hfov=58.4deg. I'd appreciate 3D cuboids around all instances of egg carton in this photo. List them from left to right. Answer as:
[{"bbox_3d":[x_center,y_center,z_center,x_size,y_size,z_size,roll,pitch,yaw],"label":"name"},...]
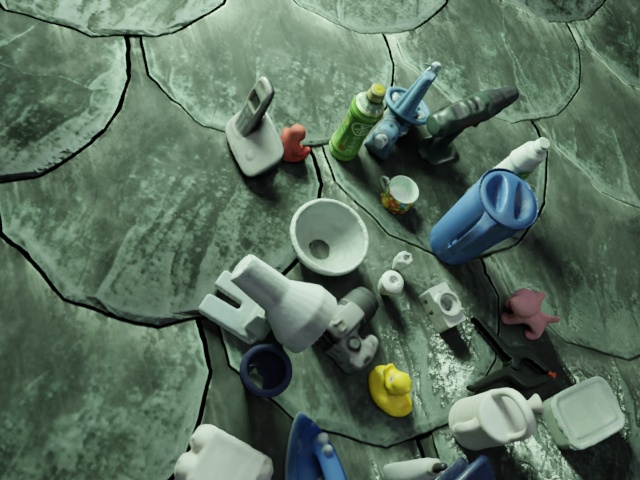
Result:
[{"bbox_3d":[-0.157,0.378,0.936,0.150,0.069,0.107,30,60,-5],"label":"egg carton"}]

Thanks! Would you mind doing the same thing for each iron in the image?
[{"bbox_3d":[0.010,0.405,0.942,0.119,0.141,0.258,-7,69,-22],"label":"iron"}]

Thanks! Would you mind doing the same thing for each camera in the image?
[{"bbox_3d":[0.065,0.161,1.098,0.143,0.100,0.137,47,60,5],"label":"camera"}]

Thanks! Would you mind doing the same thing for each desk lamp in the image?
[{"bbox_3d":[-0.094,0.113,0.998,0.203,0.213,0.118,32,60,-3],"label":"desk lamp"}]

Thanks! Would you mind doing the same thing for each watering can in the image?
[{"bbox_3d":[0.335,0.326,1.066,0.173,0.194,0.101,-32,80,-29],"label":"watering can"}]

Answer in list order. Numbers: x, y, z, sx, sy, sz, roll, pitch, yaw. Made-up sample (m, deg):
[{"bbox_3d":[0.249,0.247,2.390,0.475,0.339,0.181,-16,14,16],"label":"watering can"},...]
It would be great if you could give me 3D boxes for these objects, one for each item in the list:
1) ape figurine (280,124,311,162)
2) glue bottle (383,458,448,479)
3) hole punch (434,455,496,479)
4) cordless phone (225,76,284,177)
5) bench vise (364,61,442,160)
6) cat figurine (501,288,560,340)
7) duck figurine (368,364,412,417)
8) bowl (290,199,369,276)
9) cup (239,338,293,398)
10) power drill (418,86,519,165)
[{"bbox_3d":[-0.055,-0.215,1.234,0.076,0.092,0.078,-22,75,-27],"label":"ape figurine"},{"bbox_3d":[0.175,0.397,0.987,0.078,0.173,0.037,-3,67,-21],"label":"glue bottle"},{"bbox_3d":[0.277,0.458,1.043,0.109,0.091,0.101,-29,79,-28],"label":"hole punch"},{"bbox_3d":[-0.120,-0.228,1.163,0.094,0.185,0.147,-21,74,-26],"label":"cordless phone"},{"bbox_3d":[0.199,-0.285,1.285,0.121,0.219,0.207,21,61,-9],"label":"bench vise"},{"bbox_3d":[0.454,0.150,1.235,0.128,0.117,0.067,30,60,-4],"label":"cat figurine"},{"bbox_3d":[0.144,0.280,1.081,0.078,0.086,0.104,-25,76,-27],"label":"duck figurine"},{"bbox_3d":[0.011,0.004,1.167,0.168,0.074,0.167,8,64,-16],"label":"bowl"},{"bbox_3d":[-0.099,0.227,1.012,0.092,0.095,0.118,25,60,-7],"label":"cup"},{"bbox_3d":[0.325,-0.267,1.328,0.230,0.208,0.075,-22,75,-27],"label":"power drill"}]
